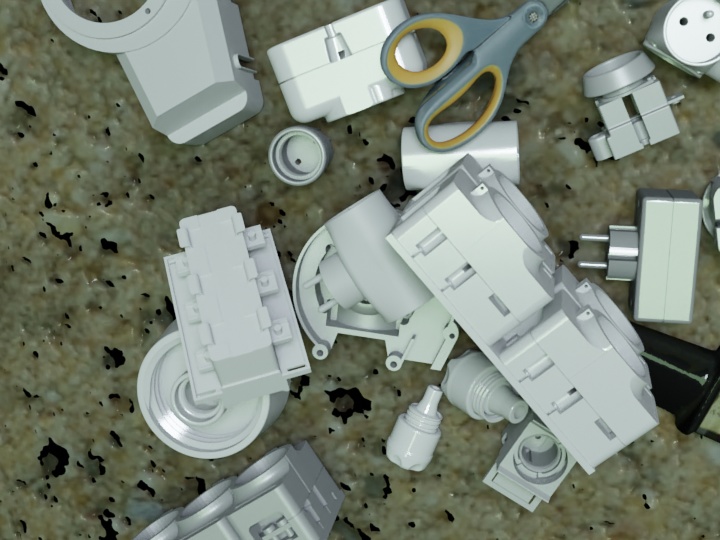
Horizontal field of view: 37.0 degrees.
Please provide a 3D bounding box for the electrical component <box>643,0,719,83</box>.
[{"bbox_3d":[0.223,-0.140,0.673,0.079,0.077,0.044,31,105,2],"label":"electrical component"}]

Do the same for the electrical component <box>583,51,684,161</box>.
[{"bbox_3d":[0.176,-0.110,0.705,0.066,0.048,0.055,-23,105,13],"label":"electrical component"}]

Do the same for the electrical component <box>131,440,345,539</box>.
[{"bbox_3d":[-0.096,0.193,0.791,0.150,0.089,0.061,-32,95,14],"label":"electrical component"}]

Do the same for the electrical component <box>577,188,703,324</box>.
[{"bbox_3d":[0.185,-0.011,0.723,0.076,0.047,0.083,3,102,9],"label":"electrical component"}]

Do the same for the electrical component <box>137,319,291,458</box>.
[{"bbox_3d":[-0.110,0.085,0.785,0.108,0.060,0.108,2,102,9],"label":"electrical component"}]

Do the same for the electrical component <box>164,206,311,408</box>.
[{"bbox_3d":[-0.087,0.022,0.728,0.079,0.063,0.121,-16,55,-5],"label":"electrical component"}]

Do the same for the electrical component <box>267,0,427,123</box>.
[{"bbox_3d":[-0.006,-0.137,0.723,0.095,0.053,0.059,-19,98,13],"label":"electrical component"}]

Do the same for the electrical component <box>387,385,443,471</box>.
[{"bbox_3d":[0.043,0.113,0.780,0.035,0.035,0.061,23,102,4],"label":"electrical component"}]

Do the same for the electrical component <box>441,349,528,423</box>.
[{"bbox_3d":[0.090,0.085,0.749,0.062,0.043,0.043,32,111,47],"label":"electrical component"}]

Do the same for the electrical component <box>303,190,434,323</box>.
[{"bbox_3d":[0.000,0.000,0.707,0.079,0.043,0.077,-31,96,15],"label":"electrical component"}]

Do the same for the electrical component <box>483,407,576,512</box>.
[{"bbox_3d":[0.125,0.122,0.753,0.042,0.064,0.081,33,105,-1],"label":"electrical component"}]

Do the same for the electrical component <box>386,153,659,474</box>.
[{"bbox_3d":[0.107,0.019,0.669,0.060,0.105,0.186,-39,96,18],"label":"electrical component"}]

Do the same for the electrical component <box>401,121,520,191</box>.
[{"bbox_3d":[0.070,-0.060,0.733,0.077,0.043,0.079,-2,102,10],"label":"electrical component"}]

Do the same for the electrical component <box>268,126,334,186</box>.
[{"bbox_3d":[-0.039,-0.081,0.745,0.040,0.046,0.040,2,102,9],"label":"electrical component"}]

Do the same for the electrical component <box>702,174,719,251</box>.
[{"bbox_3d":[0.255,-0.038,0.700,0.058,0.057,0.078,-8,101,11],"label":"electrical component"}]
